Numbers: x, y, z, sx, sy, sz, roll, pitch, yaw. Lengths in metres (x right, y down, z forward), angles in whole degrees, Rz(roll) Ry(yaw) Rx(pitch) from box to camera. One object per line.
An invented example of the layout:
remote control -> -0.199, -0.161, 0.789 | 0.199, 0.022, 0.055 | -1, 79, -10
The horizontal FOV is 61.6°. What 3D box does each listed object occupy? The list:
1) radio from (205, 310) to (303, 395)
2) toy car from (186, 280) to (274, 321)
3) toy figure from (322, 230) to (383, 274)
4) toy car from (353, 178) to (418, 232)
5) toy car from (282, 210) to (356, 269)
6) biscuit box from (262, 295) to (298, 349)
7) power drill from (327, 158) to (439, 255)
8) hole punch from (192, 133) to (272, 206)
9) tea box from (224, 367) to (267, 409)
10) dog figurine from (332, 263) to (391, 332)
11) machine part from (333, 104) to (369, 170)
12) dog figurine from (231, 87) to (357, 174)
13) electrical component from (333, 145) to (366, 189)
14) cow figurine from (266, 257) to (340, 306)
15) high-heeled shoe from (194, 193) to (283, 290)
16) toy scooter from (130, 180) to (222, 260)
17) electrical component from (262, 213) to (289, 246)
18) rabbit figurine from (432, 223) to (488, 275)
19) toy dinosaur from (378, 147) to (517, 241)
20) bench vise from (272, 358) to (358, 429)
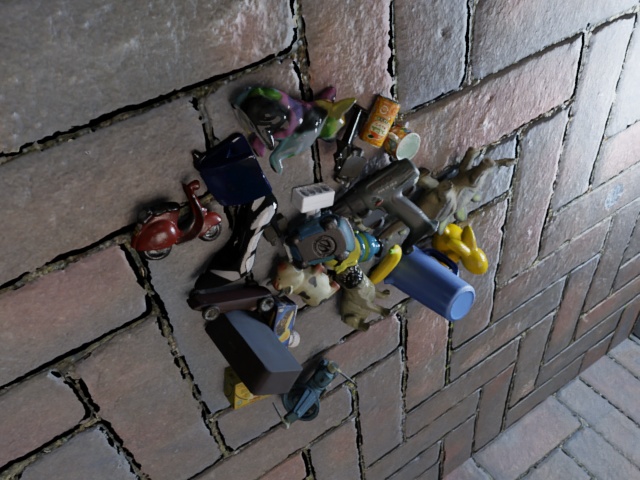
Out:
radio -> -0.151, 0.250, 1.230 | 0.131, 0.230, 0.073 | 18, 110, -50
toy car -> -0.199, 0.138, 1.205 | 0.202, 0.089, 0.053 | -7, 123, -36
toy figure -> 0.074, 0.019, 1.340 | 0.180, 0.082, 0.089 | -10, 116, -28
toy car -> 0.162, -0.103, 1.332 | 0.201, 0.056, 0.073 | -46, 132, 5
toy car -> -0.003, -0.004, 1.231 | 0.162, 0.103, 0.109 | -19, 113, 7
biscuit box -> -0.114, 0.242, 1.349 | 0.059, 0.063, 0.202 | -1, 111, -37
power drill -> 0.161, -0.065, 1.264 | 0.232, 0.086, 0.207 | -40, 96, 8
hole punch -> -0.164, -0.124, 1.034 | 0.116, 0.092, 0.142 | -34, 141, -7
tea box -> -0.165, 0.368, 1.427 | 0.169, 0.068, 0.098 | -12, 126, -31
dog figurine -> 0.077, 0.144, 1.448 | 0.172, 0.121, 0.190 | -40, 115, 19
machine part -> 0.062, -0.220, 1.137 | 0.139, 0.039, 0.084 | -65, 166, -9
dog figurine -> -0.039, -0.244, 1.029 | 0.219, 0.109, 0.191 | -38, 135, -15
electrical component -> 0.067, -0.164, 1.216 | 0.078, 0.045, 0.102 | 14, 112, -42
cow figurine -> -0.046, 0.101, 1.308 | 0.127, 0.086, 0.194 | -48, 139, -6
high-heeled shoe -> -0.186, -0.004, 1.122 | 0.249, 0.086, 0.145 | -36, 125, -7
toy scooter -> -0.272, -0.043, 1.018 | 0.184, 0.075, 0.135 | -19, 132, -31
electrical component -> -0.100, -0.029, 1.204 | 0.063, 0.021, 0.093 | -33, 136, -15
rabbit figurine -> 0.415, 0.024, 1.547 | 0.122, 0.173, 0.162 | -34, 141, -7
toy dinosaur -> 0.317, -0.101, 1.424 | 0.471, 0.105, 0.198 | -25, 140, -6
bench vise -> -0.035, 0.442, 1.512 | 0.223, 0.129, 0.240 | -37, 179, 29
